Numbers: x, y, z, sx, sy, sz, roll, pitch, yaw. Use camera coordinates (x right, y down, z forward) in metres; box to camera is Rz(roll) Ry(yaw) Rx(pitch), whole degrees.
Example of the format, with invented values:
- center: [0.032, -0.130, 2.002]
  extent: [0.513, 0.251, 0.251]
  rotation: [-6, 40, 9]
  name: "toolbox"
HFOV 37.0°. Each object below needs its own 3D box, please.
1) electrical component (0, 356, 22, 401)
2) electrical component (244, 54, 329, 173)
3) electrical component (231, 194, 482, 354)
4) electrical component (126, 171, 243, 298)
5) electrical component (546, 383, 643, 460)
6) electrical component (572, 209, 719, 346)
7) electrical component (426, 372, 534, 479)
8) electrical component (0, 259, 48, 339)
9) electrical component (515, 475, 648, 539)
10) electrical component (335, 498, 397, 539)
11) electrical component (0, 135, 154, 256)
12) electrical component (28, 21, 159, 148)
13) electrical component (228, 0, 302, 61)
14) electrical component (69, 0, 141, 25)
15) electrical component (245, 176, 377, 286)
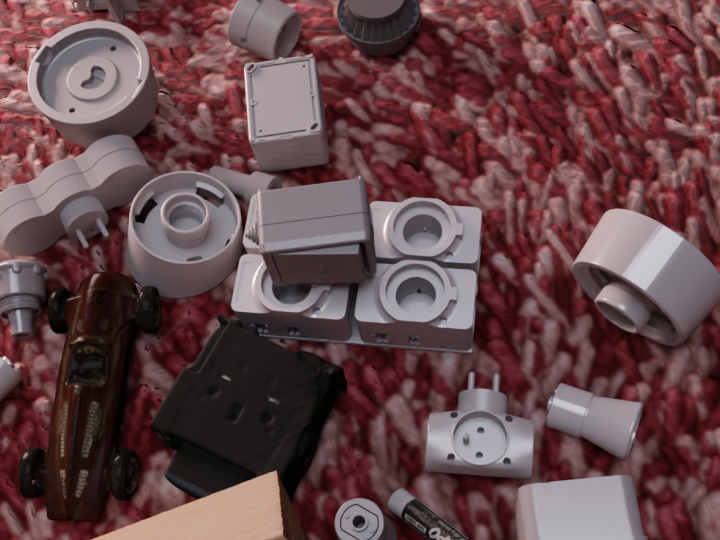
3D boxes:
- center: [-0.303, 0.096, 0.855]
  extent: [0.044, 0.044, 0.065]
  rotation: [34, 68, 19]
  name: "electrical component"
- center: [-0.063, -0.138, 0.927]
  extent: [0.062, 0.061, 0.096]
  rotation: [-8, 64, 3]
  name: "electrical component"
- center: [0.000, 0.000, 0.856]
  extent: [0.186, 0.060, 0.105]
  rotation: [4, 65, 8]
  name: "electrical component"
- center: [-0.147, -0.031, 0.898]
  extent: [0.099, 0.064, 0.099]
  rotation: [4, 60, -6]
  name: "electrical component"
- center: [0.172, 0.109, 0.798]
  extent: [0.065, 0.044, 0.044]
  rotation: [18, 68, 19]
  name: "electrical component"
- center: [0.210, 0.012, 0.805]
  extent: [0.108, 0.108, 0.060]
  rotation: [36, 79, 20]
  name: "electrical component"
- center: [0.091, 0.113, 0.802]
  extent: [0.077, 0.044, 0.079]
  rotation: [3, 65, 7]
  name: "electrical component"
- center: [-0.280, 0.025, 0.884]
  extent: [0.048, 0.048, 0.062]
  rotation: [-11, 71, 1]
  name: "electrical component"
- center: [0.147, 0.185, 0.725]
  extent: [0.078, 0.113, 0.057]
  rotation: [-6, 62, 3]
  name: "electrical component"
- center: [0.002, 0.186, 0.766]
  extent: [0.044, 0.065, 0.044]
  rotation: [-2, 65, 5]
  name: "electrical component"
- center: [-0.237, -0.051, 0.910]
  extent: [0.138, 0.052, 0.073]
  rotation: [-30, 66, -8]
  name: "electrical component"
- center: [-0.232, -0.159, 0.955]
  extent: [0.108, 0.060, 0.108]
  rotation: [-2, 65, 5]
  name: "electrical component"
- center: [-0.085, -0.219, 0.972]
  extent: [0.047, 0.055, 0.055]
  rotation: [28, 71, 14]
  name: "electrical component"
- center: [-0.242, -0.275, 1.021]
  extent: [0.064, 0.042, 0.081]
  rotation: [-2, 64, 7]
  name: "electrical component"
- center: [-0.038, -0.024, 0.801]
  extent: [0.096, 0.061, 0.061]
  rotation: [-7, 64, 3]
  name: "electrical component"
